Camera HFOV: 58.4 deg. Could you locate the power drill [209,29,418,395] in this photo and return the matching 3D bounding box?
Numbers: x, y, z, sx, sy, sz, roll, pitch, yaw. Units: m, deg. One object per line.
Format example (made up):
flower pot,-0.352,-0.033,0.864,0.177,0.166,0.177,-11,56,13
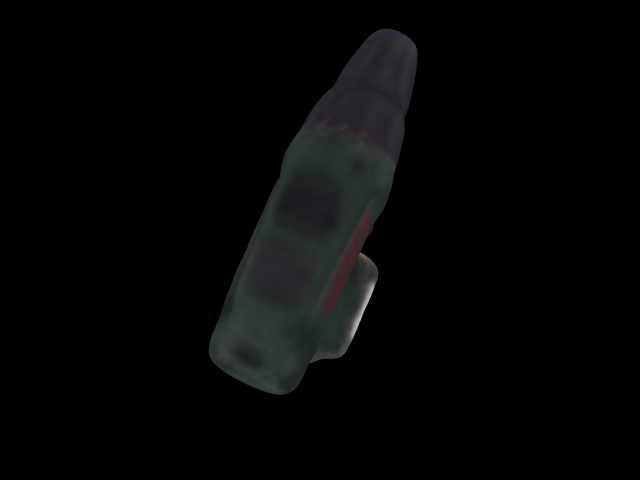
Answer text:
power drill,0.004,0.001,0.400,0.075,0.208,0.230,20,66,10
